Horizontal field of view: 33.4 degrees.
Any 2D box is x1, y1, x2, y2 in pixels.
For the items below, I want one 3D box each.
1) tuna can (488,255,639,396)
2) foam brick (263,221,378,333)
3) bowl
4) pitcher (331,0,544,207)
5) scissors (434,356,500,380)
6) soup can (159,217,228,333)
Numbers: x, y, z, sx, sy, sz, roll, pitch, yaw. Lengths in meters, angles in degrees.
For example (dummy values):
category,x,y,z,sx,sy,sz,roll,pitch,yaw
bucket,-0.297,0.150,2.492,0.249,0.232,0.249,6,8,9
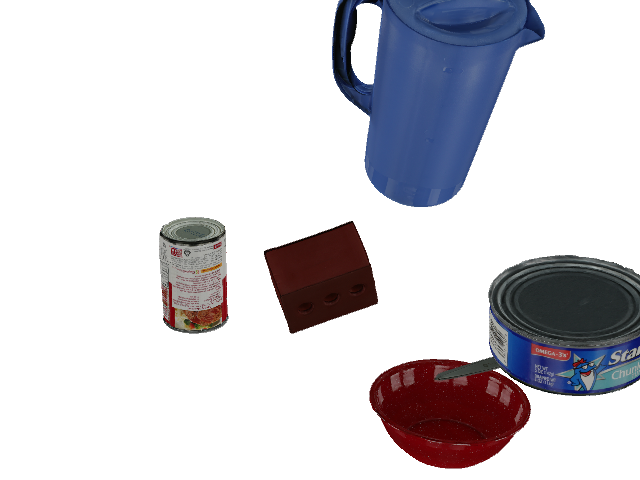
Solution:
category,x,y,z,sx,sy,sz,roll,pitch,yaw
tuna can,0.130,0.043,0.551,0.086,0.034,0.086,-3,28,2
foam brick,0.001,0.030,0.857,0.078,0.051,0.053,-20,-42,-5
bowl,0.129,0.182,1.082,0.162,0.055,0.162,1,23,-1
pitcher,0.100,-0.149,1.032,0.144,0.149,0.243,-24,-31,-24
scissors,0.170,0.085,0.911,0.201,0.016,0.096,0,31,-21
soup can,-0.130,0.035,1.096,0.068,0.102,0.068,1,23,0
